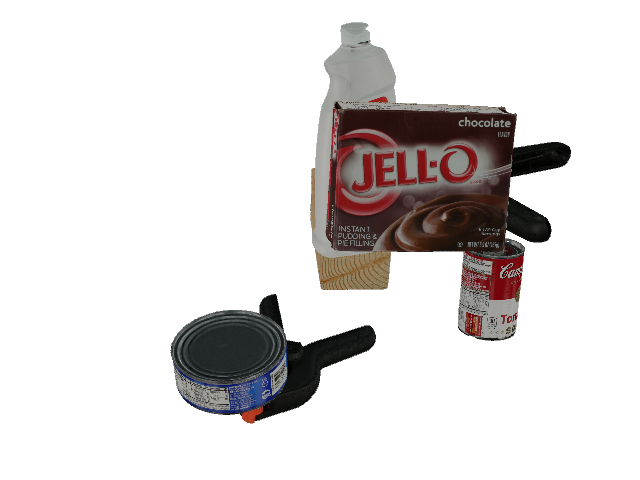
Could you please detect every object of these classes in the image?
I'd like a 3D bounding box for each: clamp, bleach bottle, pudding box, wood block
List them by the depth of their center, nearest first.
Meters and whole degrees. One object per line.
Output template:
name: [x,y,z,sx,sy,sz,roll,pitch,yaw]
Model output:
pudding box: [0.062,-0.040,0.672,0.113,0.090,0.039,0,18,-8]
clamp: [0.129,-0.063,0.992,0.210,0.036,0.164,12,33,21]
clamp: [-0.037,0.106,0.994,0.120,0.039,0.171,17,30,27]
bleach bottle: [0.035,-0.110,1.168,0.102,0.251,0.068,-9,25,-10]
wood block: [0.038,-0.020,1.453,0.090,0.090,0.206,-1,26,-5]

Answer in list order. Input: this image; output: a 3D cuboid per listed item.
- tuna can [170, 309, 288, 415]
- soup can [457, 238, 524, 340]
tuna can: [-0.067,0.090,0.794,0.086,0.034,0.086,-2,33,1]
soup can: [0.191,0.054,1.201,0.068,0.102,0.068,2,19,-1]
